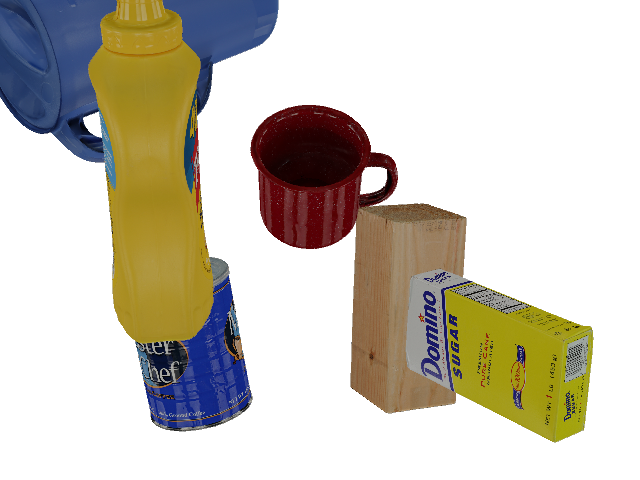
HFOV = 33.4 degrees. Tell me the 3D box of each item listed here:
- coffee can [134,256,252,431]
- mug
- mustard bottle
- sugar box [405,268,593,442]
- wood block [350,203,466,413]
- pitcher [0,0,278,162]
[{"bbox_3d":[-0.128,0.098,1.033,0.103,0.140,0.103,-8,17,2],"label":"coffee can"},{"bbox_3d":[0.004,-0.048,0.855,0.117,0.093,0.081,-3,-38,-4],"label":"mug"},{"bbox_3d":[-0.091,-0.047,0.575,0.058,0.192,0.096,-3,30,-5],"label":"mustard bottle"},{"bbox_3d":[0.147,0.093,0.911,0.048,0.093,0.177,-13,23,-39],"label":"sugar box"},{"bbox_3d":[0.093,0.070,1.156,0.090,0.206,0.091,-4,14,-25],"label":"wood block"},{"bbox_3d":[-0.152,-0.178,0.907,0.242,0.149,0.145,-26,43,-35],"label":"pitcher"}]
